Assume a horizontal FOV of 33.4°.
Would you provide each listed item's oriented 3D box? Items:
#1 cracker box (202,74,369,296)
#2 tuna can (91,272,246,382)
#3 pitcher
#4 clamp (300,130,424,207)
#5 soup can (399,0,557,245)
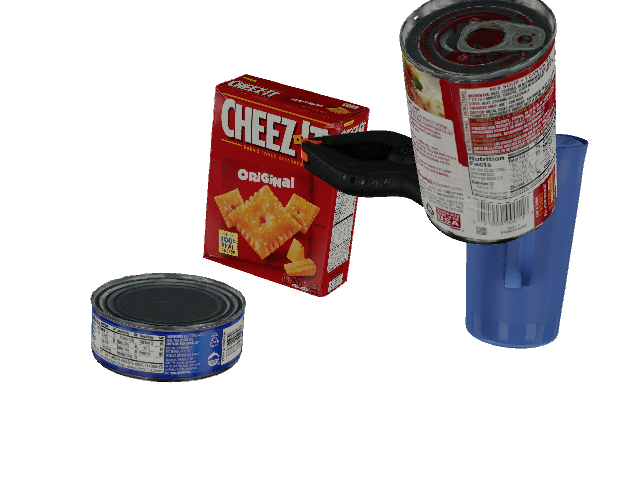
[{"bbox_3d":[-0.043,-0.060,1.197,0.164,0.214,0.072,19,28,24],"label":"cracker box"},{"bbox_3d":[-0.085,0.048,0.598,0.086,0.034,0.086,4,17,-1],"label":"tuna can"},{"bbox_3d":[0.226,-0.002,1.217,0.149,0.243,0.145,-7,16,-33],"label":"pitcher"},{"bbox_3d":[0.084,-0.068,0.943,0.210,0.036,0.164,15,36,27],"label":"clamp"},{"bbox_3d":[0.076,-0.056,0.497,0.068,0.102,0.068,-7,44,7],"label":"soup can"}]
